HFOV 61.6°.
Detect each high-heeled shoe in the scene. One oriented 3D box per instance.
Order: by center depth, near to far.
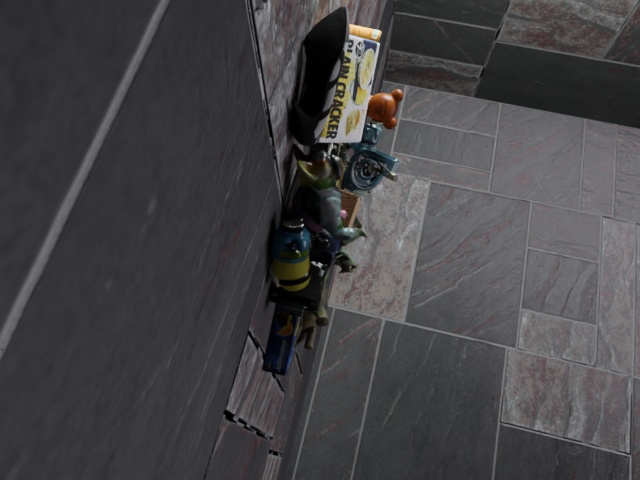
[{"bbox_3d":[0.012,-0.301,1.019,0.248,0.086,0.145,-62,157,-8],"label":"high-heeled shoe"}]

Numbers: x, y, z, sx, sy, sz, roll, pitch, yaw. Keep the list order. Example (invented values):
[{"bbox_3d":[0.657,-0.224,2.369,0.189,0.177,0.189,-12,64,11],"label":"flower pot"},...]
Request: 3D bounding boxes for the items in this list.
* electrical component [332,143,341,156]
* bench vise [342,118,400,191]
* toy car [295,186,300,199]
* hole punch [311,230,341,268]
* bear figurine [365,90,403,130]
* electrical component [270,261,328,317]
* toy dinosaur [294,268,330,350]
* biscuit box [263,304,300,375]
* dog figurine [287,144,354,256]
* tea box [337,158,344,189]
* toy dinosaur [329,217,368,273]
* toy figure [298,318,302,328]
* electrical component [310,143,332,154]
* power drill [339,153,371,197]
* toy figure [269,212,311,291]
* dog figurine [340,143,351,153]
[{"bbox_3d":[0.037,-0.279,1.563,0.078,0.045,0.102,98,6,-48],"label":"electrical component"},{"bbox_3d":[0.153,-0.227,1.499,0.223,0.128,0.241,-60,-145,6],"label":"bench vise"},{"bbox_3d":[-0.034,-0.086,1.255,0.089,0.053,0.202,-58,165,-55],"label":"toy car"},{"bbox_3d":[-0.003,-0.004,1.466,0.142,0.116,0.092,-72,164,-44],"label":"hole punch"},{"bbox_3d":[0.124,-0.370,1.471,0.132,0.196,0.120,-57,155,-76],"label":"bear figurine"},{"bbox_3d":[-0.050,0.107,1.214,0.058,0.115,0.134,90,12,-56],"label":"electrical component"},{"bbox_3d":[-0.024,0.182,1.647,0.199,0.105,0.470,-82,-168,-45],"label":"toy dinosaur"},{"bbox_3d":[-0.090,0.233,1.348,0.059,0.063,0.202,-14,116,-82],"label":"biscuit box"},{"bbox_3d":[-0.025,-0.087,1.127,0.108,0.192,0.219,-99,163,-53],"label":"dog figurine"},{"bbox_3d":[0.026,-0.182,1.546,0.169,0.068,0.098,16,84,-84],"label":"tea box"},{"bbox_3d":[0.029,-0.027,1.621,0.131,0.192,0.404,59,3,30],"label":"toy dinosaur"},{"bbox_3d":[-0.075,0.214,1.478,0.154,0.064,0.057,-50,116,-87],"label":"toy figure"},{"bbox_3d":[-0.001,-0.213,1.329,0.119,0.048,0.074,-68,169,-55],"label":"electrical component"},{"bbox_3d":[0.080,-0.168,1.700,0.207,0.086,0.232,180,-83,-67],"label":"power drill"},{"bbox_3d":[-0.057,0.031,1.099,0.082,0.089,0.180,-51,159,-47],"label":"toy figure"},{"bbox_3d":[0.093,-0.385,1.723,0.190,0.121,0.172,-65,176,23],"label":"dog figurine"}]
